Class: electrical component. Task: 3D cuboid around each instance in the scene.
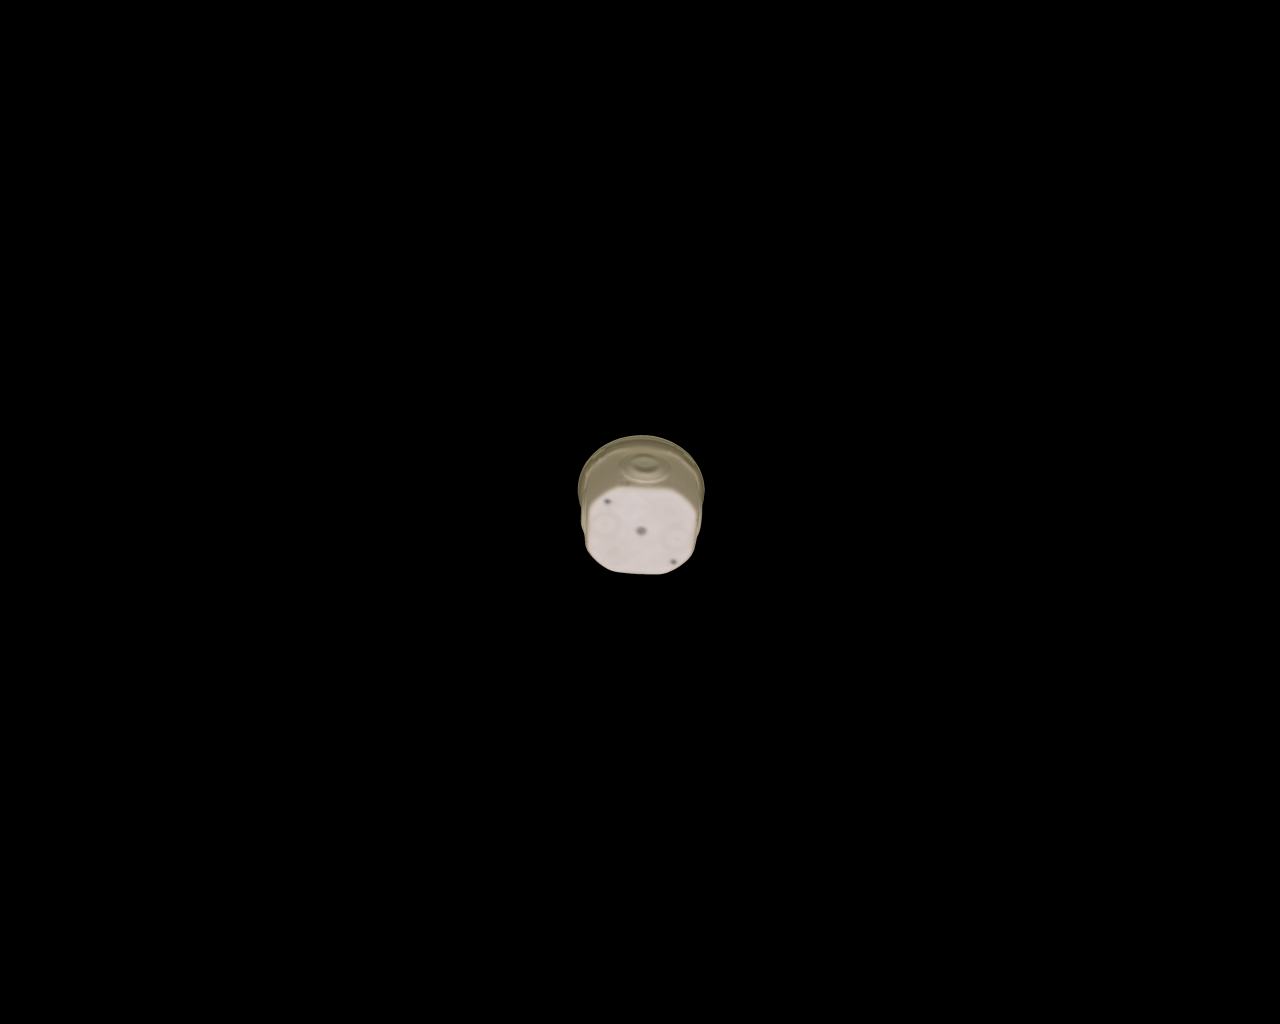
[{"bbox_3d":[0.001,-0.003,0.650,0.080,0.080,0.051,0,35,0],"label":"electrical component"}]
